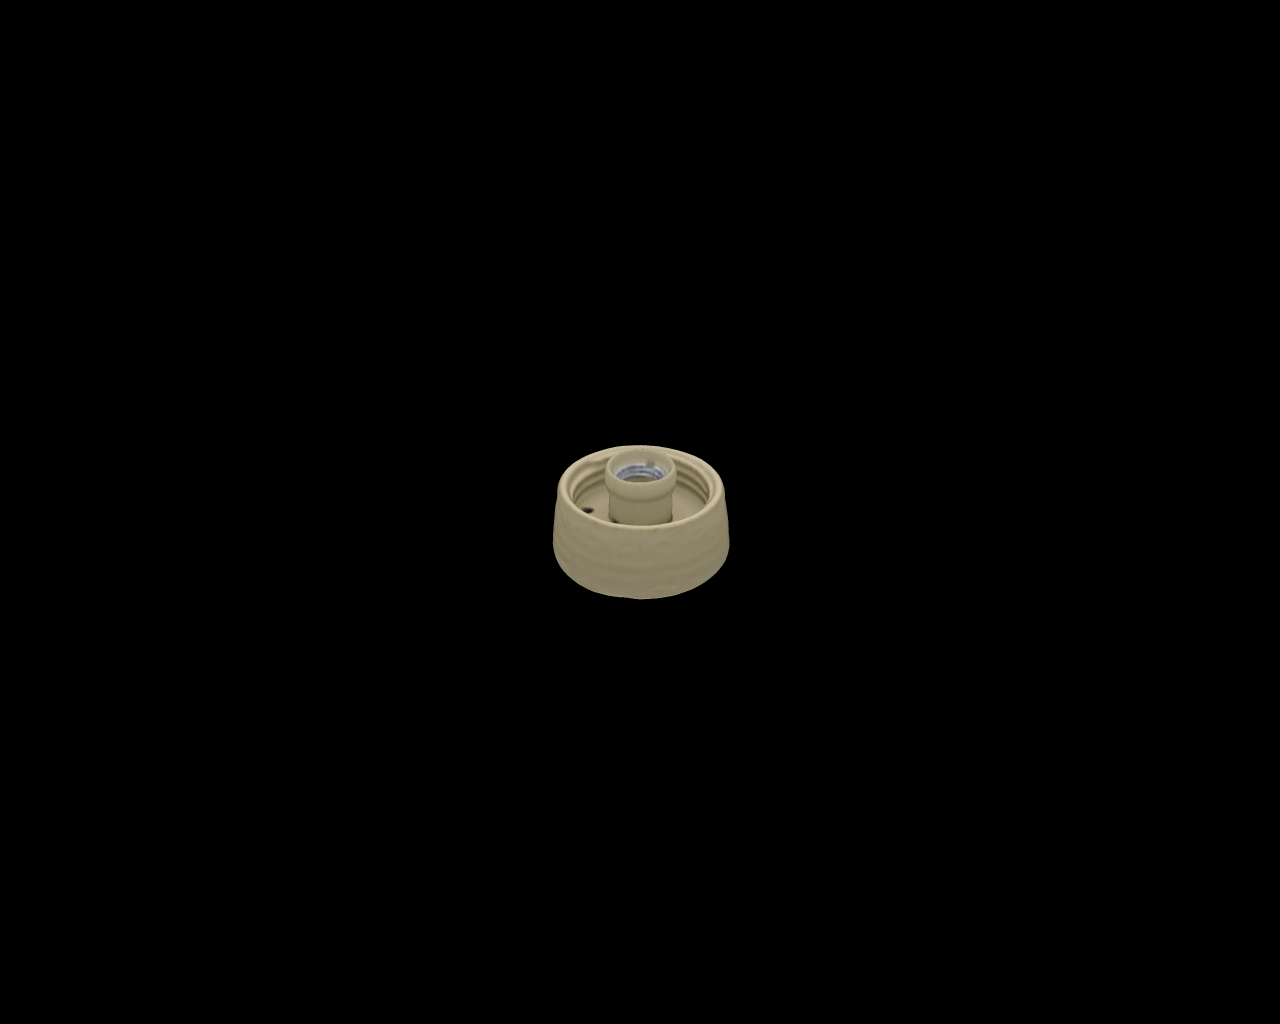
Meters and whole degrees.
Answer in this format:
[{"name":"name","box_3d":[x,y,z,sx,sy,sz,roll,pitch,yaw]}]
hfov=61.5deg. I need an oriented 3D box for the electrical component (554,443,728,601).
[{"name":"electrical component","box_3d":[0.001,-0.003,0.650,0.108,0.060,0.108,0,33,0]}]
